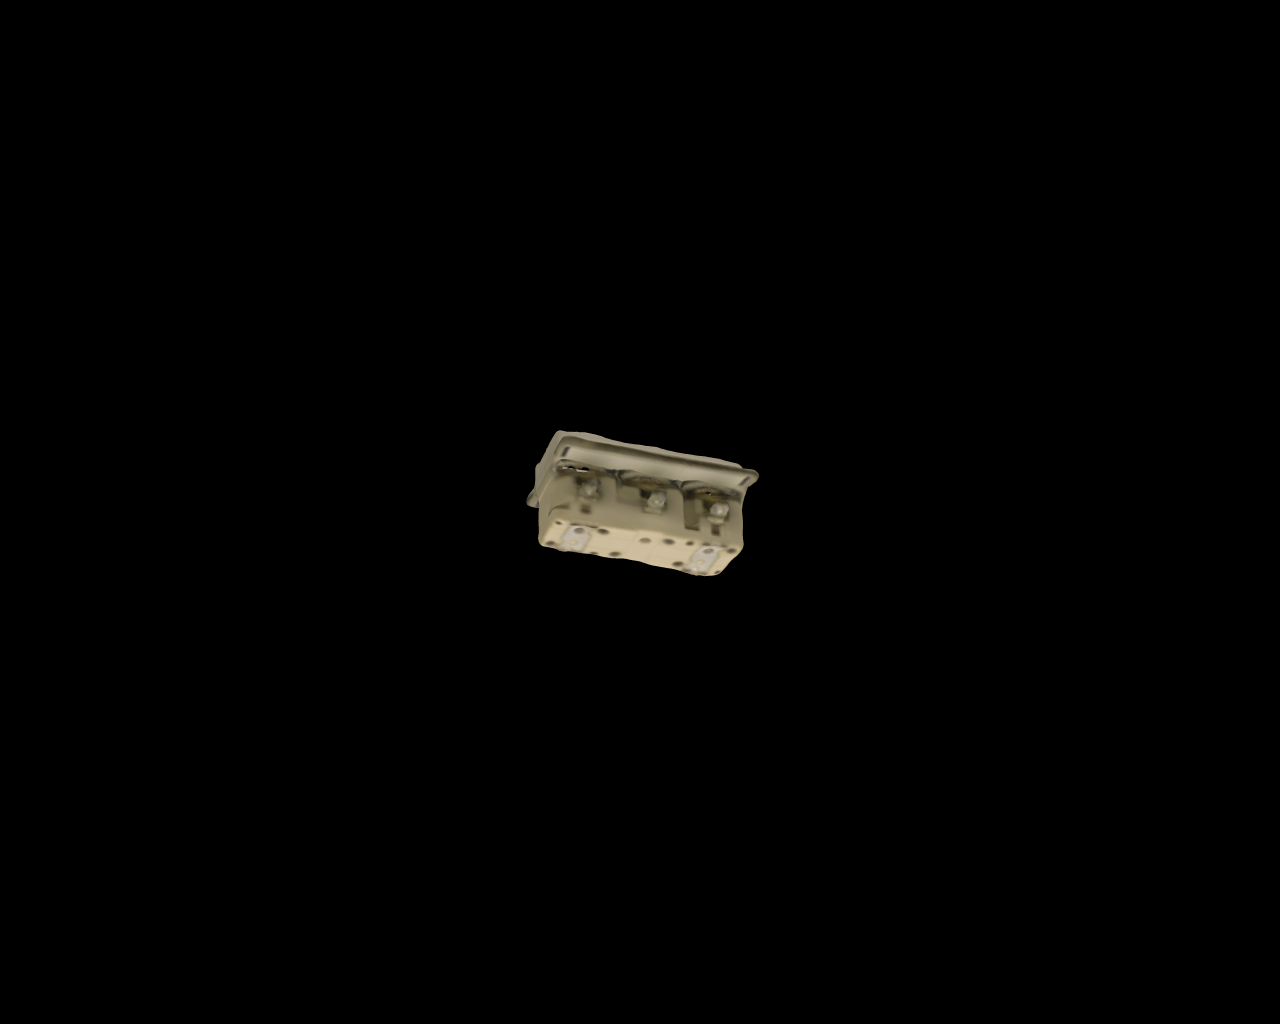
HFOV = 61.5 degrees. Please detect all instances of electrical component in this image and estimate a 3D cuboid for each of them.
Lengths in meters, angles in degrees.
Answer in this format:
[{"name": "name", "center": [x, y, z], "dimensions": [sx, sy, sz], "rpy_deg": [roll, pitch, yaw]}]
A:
[{"name": "electrical component", "center": [0.001, -0.003, 0.650], "dimensions": [0.121, 0.063, 0.078], "rpy_deg": [11, -32, -18]}]
